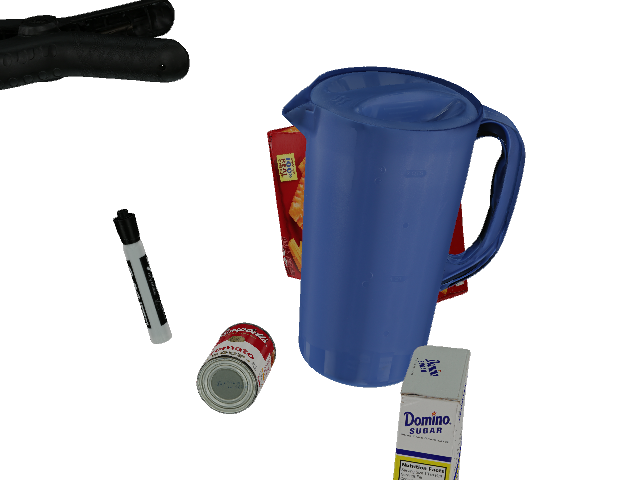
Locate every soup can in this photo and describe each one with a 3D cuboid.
[{"bbox_3d":[-0.091,0.139,1.165,0.068,0.068,0.102,0,16,9],"label":"soup can"}]

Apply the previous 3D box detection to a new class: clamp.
[{"bbox_3d":[-0.163,-0.121,0.657,0.171,0.039,0.120,-1,21,-2],"label":"clamp"}]

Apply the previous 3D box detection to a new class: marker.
[{"bbox_3d":[-0.152,0.031,0.910,0.020,0.121,0.020,-13,18,4],"label":"marker"}]

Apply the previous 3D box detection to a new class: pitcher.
[{"bbox_3d":[0.056,-0.007,0.853,0.149,0.243,0.144,27,35,34],"label":"pitcher"}]

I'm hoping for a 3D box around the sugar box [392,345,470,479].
[{"bbox_3d":[0.073,0.170,0.741,0.048,0.176,0.093,4,15,11],"label":"sugar box"}]

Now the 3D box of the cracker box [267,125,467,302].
[{"bbox_3d":[0.042,-0.033,1.070,0.071,0.164,0.214,-17,17,-37],"label":"cracker box"}]
